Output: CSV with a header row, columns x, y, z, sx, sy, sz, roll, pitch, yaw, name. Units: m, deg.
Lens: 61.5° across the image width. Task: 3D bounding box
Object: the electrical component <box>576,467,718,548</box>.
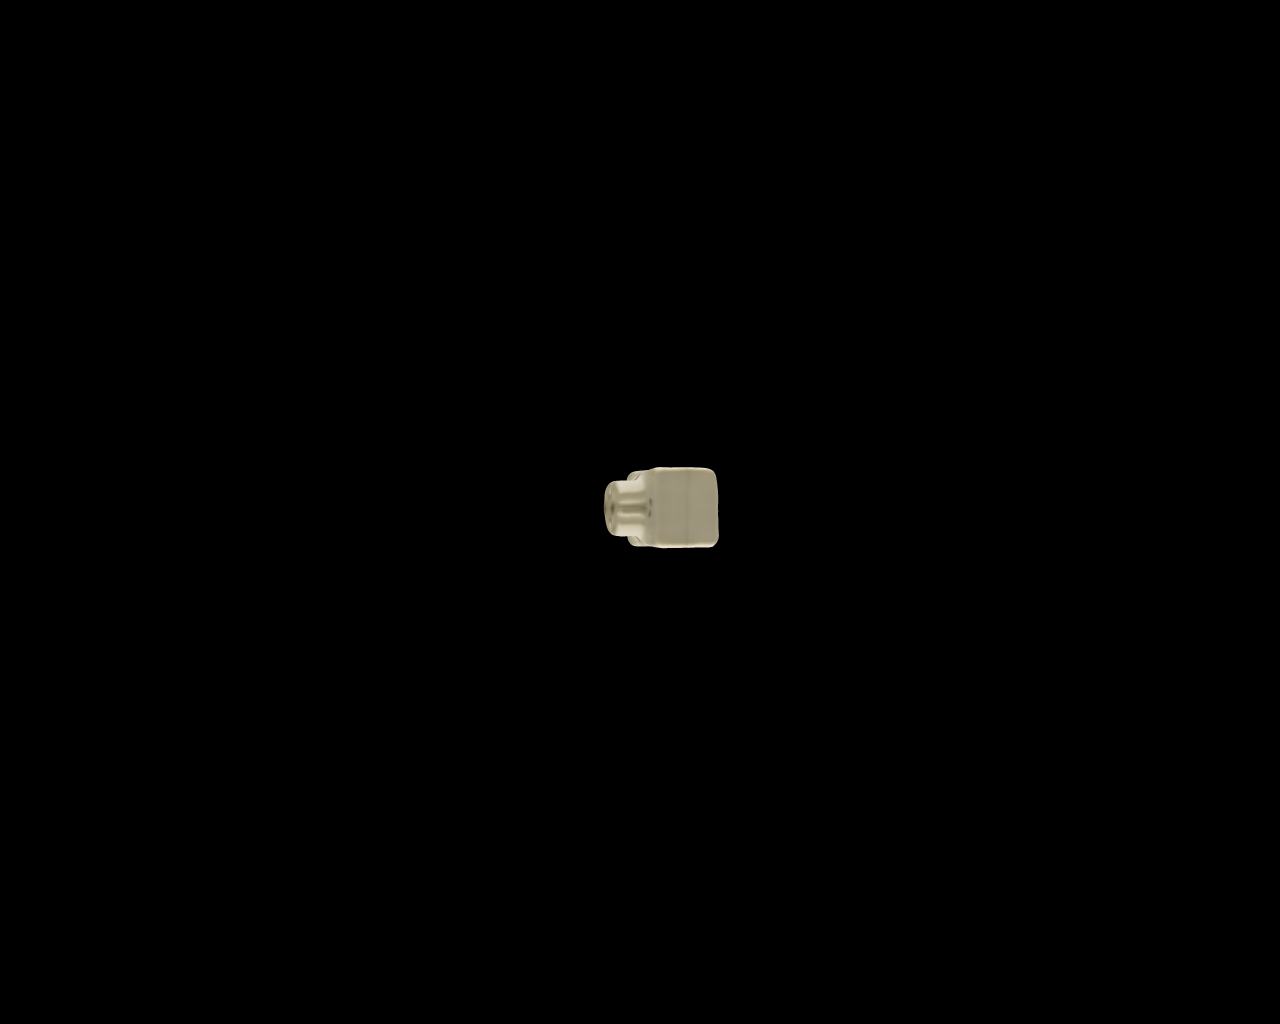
x,y,z,sx,sy,sz,roll,pitch,yaw,name
0.001,-0.003,0.650,0.077,0.047,0.065,0,0,-15,electrical component
